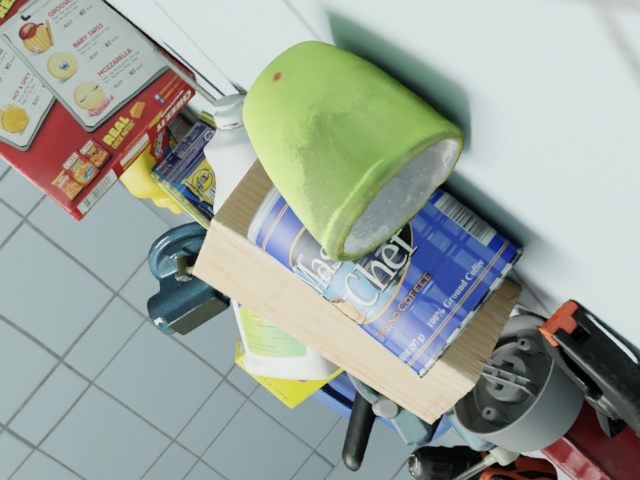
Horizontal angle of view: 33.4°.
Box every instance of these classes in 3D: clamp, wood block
[{"bbox_3d":[0.062,0.120,1.080,0.036,0.164,0.210,-2,114,63],"label":"clamp"},{"bbox_3d":[0.025,0.029,0.762,0.206,0.090,0.090,32,148,2],"label":"wood block"},{"bbox_3d":[0.199,0.103,0.728,0.171,0.039,0.120,49,166,-18],"label":"clamp"}]

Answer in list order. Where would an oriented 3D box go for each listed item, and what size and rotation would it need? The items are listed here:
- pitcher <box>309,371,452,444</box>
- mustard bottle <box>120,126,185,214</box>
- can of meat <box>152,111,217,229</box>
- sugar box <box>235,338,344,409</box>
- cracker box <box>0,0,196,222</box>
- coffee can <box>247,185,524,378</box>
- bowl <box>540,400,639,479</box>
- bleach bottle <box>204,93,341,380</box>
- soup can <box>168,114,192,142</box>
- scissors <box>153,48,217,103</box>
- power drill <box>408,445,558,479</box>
[{"bbox_3d":[0.060,0.150,1.301,0.242,0.149,0.145,38,173,-13],"label":"pitcher"},{"bbox_3d":[-0.185,-0.101,1.087,0.096,0.058,0.191,-86,-25,-48],"label":"mustard bottle"},{"bbox_3d":[-0.108,-0.064,1.072,0.058,0.084,0.102,33,170,47],"label":"can of meat"},{"bbox_3d":[0.002,0.099,1.149,0.093,0.176,0.048,42,-155,-21],"label":"sugar box"},{"bbox_3d":[-0.243,-0.145,0.948,0.214,0.164,0.072,39,171,3],"label":"cracker box"},{"bbox_3d":[0.040,0.003,0.666,0.140,0.103,0.103,39,173,6],"label":"coffee can"},{"bbox_3d":[0.218,0.159,0.870,0.162,0.055,0.162,44,174,6],"label":"bowl"},{"bbox_3d":[-0.048,-0.002,0.903,0.103,0.068,0.251,1,120,34],"label":"bleach bottle"},{"bbox_3d":[-0.170,-0.107,1.180,0.102,0.068,0.069,42,172,-16],"label":"soup can"},{"bbox_3d":[-0.056,-0.091,0.908,0.201,0.016,0.096,42,174,-26],"label":"scissors"},{"bbox_3d":[0.203,0.255,1.078,0.184,0.057,0.188,10,-176,-26],"label":"power drill"}]
